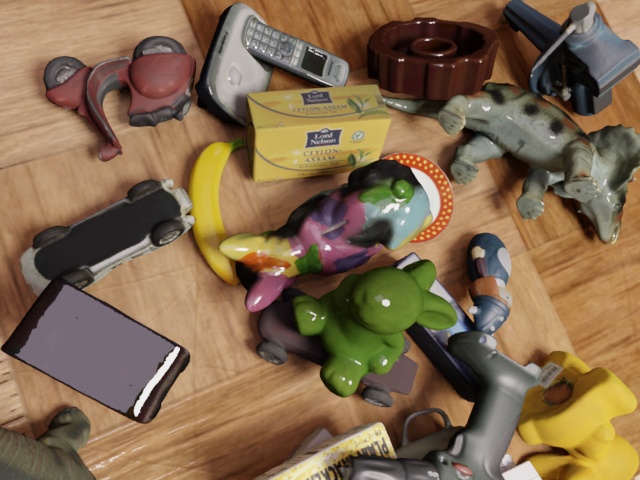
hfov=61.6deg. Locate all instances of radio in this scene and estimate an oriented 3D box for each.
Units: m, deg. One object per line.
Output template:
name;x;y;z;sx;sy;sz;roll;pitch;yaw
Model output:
radio;-0.201;0.108;0.521;0.131;0.229;0.073;32;73;-8

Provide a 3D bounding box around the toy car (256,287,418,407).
toy car;0.020;0.132;0.654;0.202;0.053;0.089;23;60;-3

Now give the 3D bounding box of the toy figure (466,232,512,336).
toy figure;0.214;0.055;0.683;0.064;0.057;0.154;24;43;-11

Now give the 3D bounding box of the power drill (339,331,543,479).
power drill;0.150;0.202;0.563;0.232;0.086;0.207;30;56;-10

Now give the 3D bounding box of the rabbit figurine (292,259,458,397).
rabbit figurine;0.065;0.083;0.564;0.159;0.170;0.121;-14;70;-18

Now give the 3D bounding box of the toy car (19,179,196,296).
toy car;-0.243;-0.003;0.625;0.202;0.056;0.073;-30;80;-14

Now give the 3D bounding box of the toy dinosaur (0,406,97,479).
toy dinosaur;-0.263;0.237;0.493;0.105;0.199;0.470;-52;124;-8

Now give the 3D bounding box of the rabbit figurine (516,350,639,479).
rabbit figurine;0.330;0.251;0.666;0.173;0.122;0.162;47;74;-18

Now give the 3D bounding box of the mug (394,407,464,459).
mug;0.126;0.259;0.635;0.107;0.080;0.109;-11;73;-10

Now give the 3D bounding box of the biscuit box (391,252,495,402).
biscuit box;0.154;0.113;0.683;0.059;0.063;0.202;-39;88;-19

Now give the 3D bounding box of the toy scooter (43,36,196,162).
toy scooter;-0.234;-0.169;0.660;0.184;0.075;0.135;-15;80;-12

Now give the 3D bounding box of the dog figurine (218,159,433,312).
dog figurine;-0.001;-0.002;0.623;0.219;0.191;0.108;-26;90;-32

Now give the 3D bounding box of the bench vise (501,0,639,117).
bench vise;0.337;-0.279;0.767;0.129;0.223;0.241;-46;56;21

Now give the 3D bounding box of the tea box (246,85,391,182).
tea box;-0.006;-0.135;0.682;0.170;0.098;0.068;-8;59;-11

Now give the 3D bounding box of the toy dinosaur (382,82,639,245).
toy dinosaur;0.282;-0.148;0.751;0.405;0.131;0.192;37;52;7

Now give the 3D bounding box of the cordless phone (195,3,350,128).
cordless phone;-0.059;-0.208;0.705;0.184;0.089;0.146;18;73;-12

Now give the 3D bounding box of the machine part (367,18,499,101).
machine part;0.150;-0.247;0.728;0.179;0.056;0.179;0;40;0
